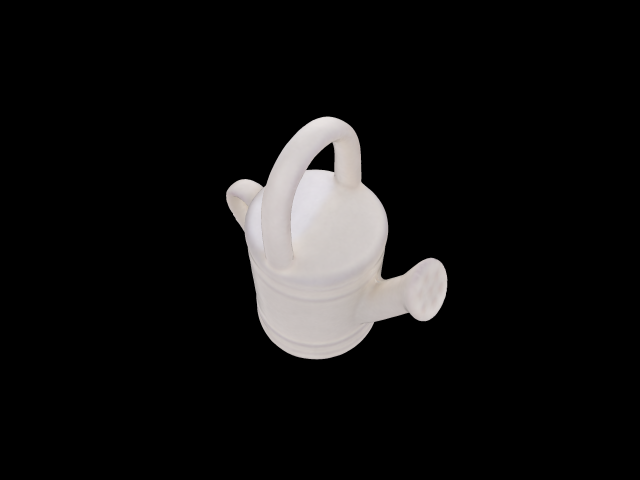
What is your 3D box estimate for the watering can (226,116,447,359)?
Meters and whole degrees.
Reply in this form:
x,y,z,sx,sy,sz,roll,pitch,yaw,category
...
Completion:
x,y,z,sx,sy,sz,roll,pitch,yaw,category
0.005,0.000,0.401,0.172,0.194,0.101,12,55,9,watering can
